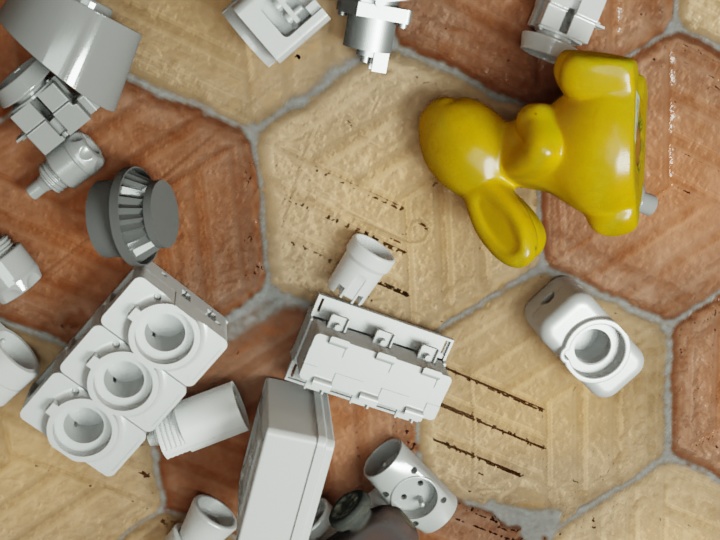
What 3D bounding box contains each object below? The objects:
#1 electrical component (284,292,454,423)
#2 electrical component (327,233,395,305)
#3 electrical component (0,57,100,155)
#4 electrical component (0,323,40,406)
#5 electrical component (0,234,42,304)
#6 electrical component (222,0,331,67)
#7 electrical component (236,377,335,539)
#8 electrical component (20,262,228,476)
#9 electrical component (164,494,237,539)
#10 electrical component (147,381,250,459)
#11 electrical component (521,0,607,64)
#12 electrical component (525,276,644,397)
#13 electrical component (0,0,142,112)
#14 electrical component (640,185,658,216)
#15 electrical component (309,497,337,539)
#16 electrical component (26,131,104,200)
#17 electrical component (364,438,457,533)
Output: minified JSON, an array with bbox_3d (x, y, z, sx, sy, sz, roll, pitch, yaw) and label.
[{"bbox_3d":[0.010,0.078,0.882,0.121,0.063,0.078,19,104,-13],"label":"electrical component"},{"bbox_3d":[0.000,0.000,0.869,0.040,0.040,0.046,29,108,-15],"label":"electrical component"},{"bbox_3d":[-0.235,-0.124,0.794,0.066,0.048,0.055,-37,116,5],"label":"electrical component"},{"bbox_3d":[-0.325,0.056,0.835,0.074,0.052,0.138,-40,108,6],"label":"electrical component"},{"bbox_3d":[-0.279,-0.008,0.826,0.043,0.043,0.062,-33,108,3],"label":"electrical component"},{"bbox_3d":[-0.062,-0.184,0.774,0.056,0.089,0.050,-40,108,6],"label":"electrical component"},{"bbox_3d":[-0.063,0.158,0.874,0.056,0.108,0.108,13,105,-9],"label":"electrical component"},{"bbox_3d":[-0.186,0.078,0.856,0.089,0.061,0.150,39,99,-17],"label":"electrical component"},{"bbox_3d":[-0.138,0.227,0.919,0.045,0.045,0.055,33,101,-16],"label":"electrical component"},{"bbox_3d":[-0.136,0.126,0.888,0.081,0.043,0.043,-21,109,-1],"label":"electrical component"},{"bbox_3d":[0.153,-0.189,0.826,0.066,0.048,0.055,20,96,-14],"label":"electrical component"},{"bbox_3d":[0.189,0.058,0.902,0.054,0.059,0.095,-43,108,7],"label":"electrical component"},{"bbox_3d":[-0.205,-0.163,0.758,0.099,0.099,0.064,26,96,-15],"label":"electrical component"},{"bbox_3d":[0.212,-0.061,0.876,0.062,0.048,0.048,15,105,-19],"label":"electrical component"},{"bbox_3d":[-0.031,0.228,0.938,0.040,0.040,0.046,-36,114,5],"label":"electrical component"},{"bbox_3d":[-0.227,-0.076,0.816,0.061,0.035,0.035,-36,109,7],"label":"electrical component"},{"bbox_3d":[0.030,0.199,0.933,0.079,0.044,0.077,-41,108,6],"label":"electrical component"}]
